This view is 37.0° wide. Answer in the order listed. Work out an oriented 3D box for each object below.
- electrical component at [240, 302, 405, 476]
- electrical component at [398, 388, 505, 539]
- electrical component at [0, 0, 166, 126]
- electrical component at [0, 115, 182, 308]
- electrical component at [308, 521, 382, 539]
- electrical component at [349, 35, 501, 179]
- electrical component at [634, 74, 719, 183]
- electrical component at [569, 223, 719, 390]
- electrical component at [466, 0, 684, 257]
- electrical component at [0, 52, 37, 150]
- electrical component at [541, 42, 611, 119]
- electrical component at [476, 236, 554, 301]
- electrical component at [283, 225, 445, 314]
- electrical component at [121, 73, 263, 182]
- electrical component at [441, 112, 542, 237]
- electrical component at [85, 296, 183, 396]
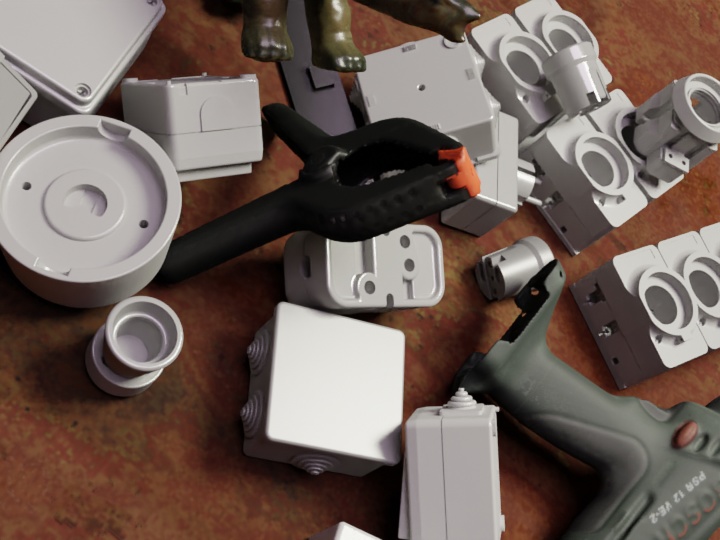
[{"bbox_3d":[-0.023,0.077,0.667,0.100,0.048,0.099,15,61,-22],"label":"electrical component"},{"bbox_3d":[0.055,0.120,0.656,0.061,0.062,0.096,-3,90,10],"label":"electrical component"},{"bbox_3d":[-0.198,-0.153,0.679,0.109,0.056,0.108,33,55,-11],"label":"electrical component"},{"bbox_3d":[-0.161,-0.029,0.632,0.108,0.060,0.108,5,64,-10],"label":"electrical component"},{"bbox_3d":[0.004,0.201,0.623,0.083,0.047,0.075,28,56,-14],"label":"electrical component"},{"bbox_3d":[0.046,-0.116,0.767,0.100,0.048,0.099,-15,62,2],"label":"electrical component"},{"bbox_3d":[0.251,-0.114,0.826,0.058,0.057,0.078,24,58,-17],"label":"electrical component"},{"bbox_3d":[0.252,0.023,0.834,0.150,0.062,0.089,-16,75,-33],"label":"electrical component"},{"bbox_3d":[0.163,-0.120,0.856,0.105,0.060,0.186,-32,84,-36],"label":"electrical component"},{"bbox_3d":[-0.231,-0.086,0.600,0.061,0.061,0.096,48,30,-27],"label":"electrical component"},{"bbox_3d":[0.163,-0.141,0.803,0.040,0.040,0.046,-18,83,-34],"label":"electrical component"},{"bbox_3d":[0.113,0.000,0.784,0.046,0.040,0.040,-18,76,-28],"label":"electrical component"},{"bbox_3d":[0.000,0.000,0.701,0.095,0.059,0.053,1,83,-37],"label":"electrical component"},{"bbox_3d":[-0.110,-0.092,0.683,0.062,0.096,0.061,-11,105,-30],"label":"electrical component"},{"bbox_3d":[0.106,-0.069,0.808,0.076,0.047,0.083,18,60,-23],"label":"electrical component"},{"bbox_3d":[-0.131,0.045,0.620,0.045,0.055,0.045,12,62,-23],"label":"electrical component"}]
